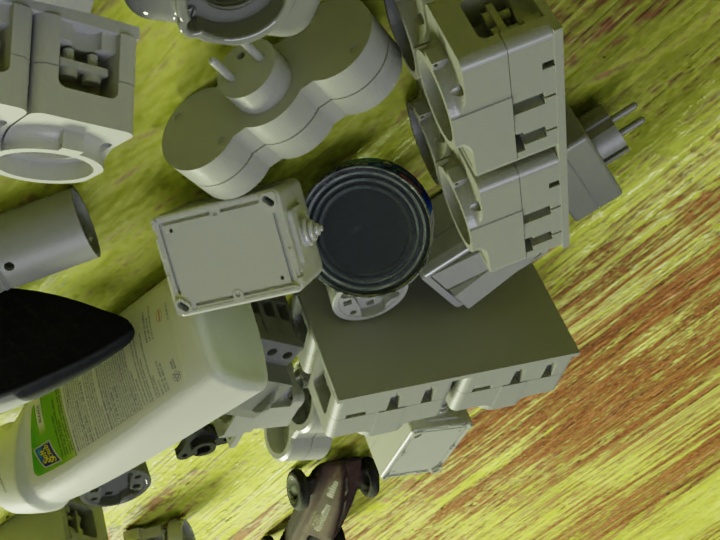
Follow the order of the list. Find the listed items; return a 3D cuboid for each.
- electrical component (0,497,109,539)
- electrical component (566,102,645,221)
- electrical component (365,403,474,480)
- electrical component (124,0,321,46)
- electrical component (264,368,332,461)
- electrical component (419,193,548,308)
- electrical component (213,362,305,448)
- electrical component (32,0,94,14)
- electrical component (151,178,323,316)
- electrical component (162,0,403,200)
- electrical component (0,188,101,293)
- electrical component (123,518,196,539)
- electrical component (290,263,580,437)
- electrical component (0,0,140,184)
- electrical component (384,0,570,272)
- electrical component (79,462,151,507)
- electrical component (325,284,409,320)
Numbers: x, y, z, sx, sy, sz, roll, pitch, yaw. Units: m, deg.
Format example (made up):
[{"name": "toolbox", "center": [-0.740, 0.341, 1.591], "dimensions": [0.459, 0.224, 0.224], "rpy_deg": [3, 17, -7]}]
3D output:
[{"name": "electrical component", "center": [-0.249, 0.273, 0.887], "dimensions": [0.089, 0.150, 0.062], "rpy_deg": [-33, 144, 15]}, {"name": "electrical component", "center": [0.155, -0.086, 0.720], "dimensions": [0.076, 0.047, 0.083], "rpy_deg": [-32, 145, 13]}, {"name": "electrical component", "center": [0.051, 0.132, 0.946], "dimensions": [0.062, 0.061, 0.096], "rpy_deg": [-2, 141, -28]}, {"name": "electrical component", "center": [-0.064, -0.145, 0.502], "dimensions": [0.095, 0.059, 0.053], "rpy_deg": [1, 139, -30]}, {"name": "electrical component", "center": [-0.018, 0.106, 0.878], "dimensions": [0.074, 0.052, 0.138], "rpy_deg": [3, 138, -33]}, {"name": "electrical component", "center": [0.086, -0.024, 0.752], "dimensions": [0.096, 0.061, 0.062], "rpy_deg": [-33, 144, 15]}, {"name": "electrical component", "center": [-0.081, 0.099, 0.843], "dimensions": [0.064, 0.042, 0.081], "rpy_deg": [0, 140, -33]}, {"name": "electrical component", "center": [-0.134, -0.147, 0.448], "dimensions": [0.042, 0.081, 0.063], "rpy_deg": [-4, 118, -61]}, {"name": "electrical component", "center": [-0.065, -0.017, 0.646], "dimensions": [0.096, 0.061, 0.061], "rpy_deg": [-12, -170, 15]}, {"name": "electrical component", "center": [-0.051, -0.099, 0.578], "dimensions": [0.138, 0.052, 0.074], "rpy_deg": [-32, 145, 14]}, {"name": "electrical component", "center": [-0.197, -0.014, 0.621], "dimensions": [0.081, 0.043, 0.043], "rpy_deg": [-20, 146, -3]}, {"name": "electrical component", "center": [-0.185, 0.260, 1.001], "dimensions": [0.055, 0.048, 0.066], "rpy_deg": [-17, 146, 5]}, {"name": "electrical component", "center": [0.050, 0.051, 0.796], "dimensions": [0.186, 0.105, 0.060], "rpy_deg": [-9, 144, -19]}, {"name": "electrical component", "center": [-0.187, -0.085, 0.480], "dimensions": [0.150, 0.061, 0.089], "rpy_deg": [9, 165, -38]}, {"name": "electrical component", "center": [0.067, -0.093, 0.607], "dimensions": [0.060, 0.105, 0.186], "rpy_deg": [-21, 146, -2]}, {"name": "electrical component", "center": [-0.196, 0.151, 0.843], "dimensions": [0.055, 0.047, 0.055], "rpy_deg": [-15, 145, -11]}, {"name": "electrical component", "center": [0.000, 0.000, 0.748], "dimensions": [0.055, 0.047, 0.055], "rpy_deg": [-15, 145, -11]}]
